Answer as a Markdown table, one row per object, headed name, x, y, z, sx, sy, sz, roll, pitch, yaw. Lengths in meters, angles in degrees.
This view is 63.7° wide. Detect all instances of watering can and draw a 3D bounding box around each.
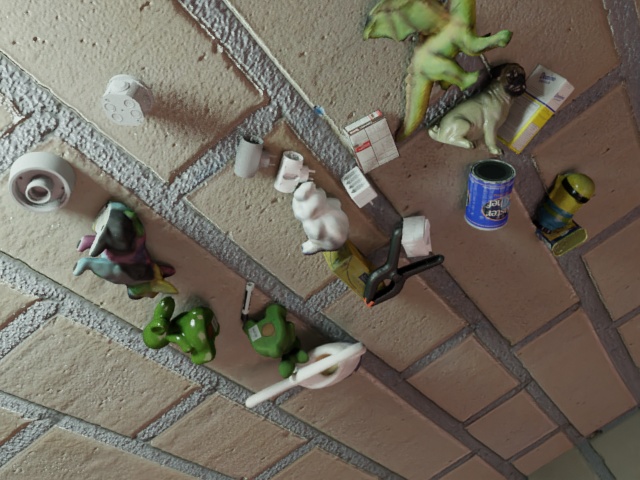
| name | x | y | z | sx | sy | sz | roll | pitch | yaw |
| --- | --- | --- | --- | --- | --- | --- | --- | --- | --- |
| watering can | -0.019 | 0.353 | 1.382 | 0.345 | 0.105 | 0.223 | -30 | -17 | 17 |

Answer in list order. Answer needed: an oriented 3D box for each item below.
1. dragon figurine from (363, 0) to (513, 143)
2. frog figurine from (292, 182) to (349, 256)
| name | x | y | z | sx | sy | sz | roll | pitch | yaw |
| --- | --- | --- | --- | --- | --- | --- | --- | --- | --- |
| dragon figurine | 0.191 | -0.368 | 0.970 | 0.241 | 0.125 | 0.403 | 26 | -52 | -21 |
| frog figurine | 0.003 | -0.056 | 1.113 | 0.123 | 0.156 | 0.140 | 15 | 36 | 25 |
